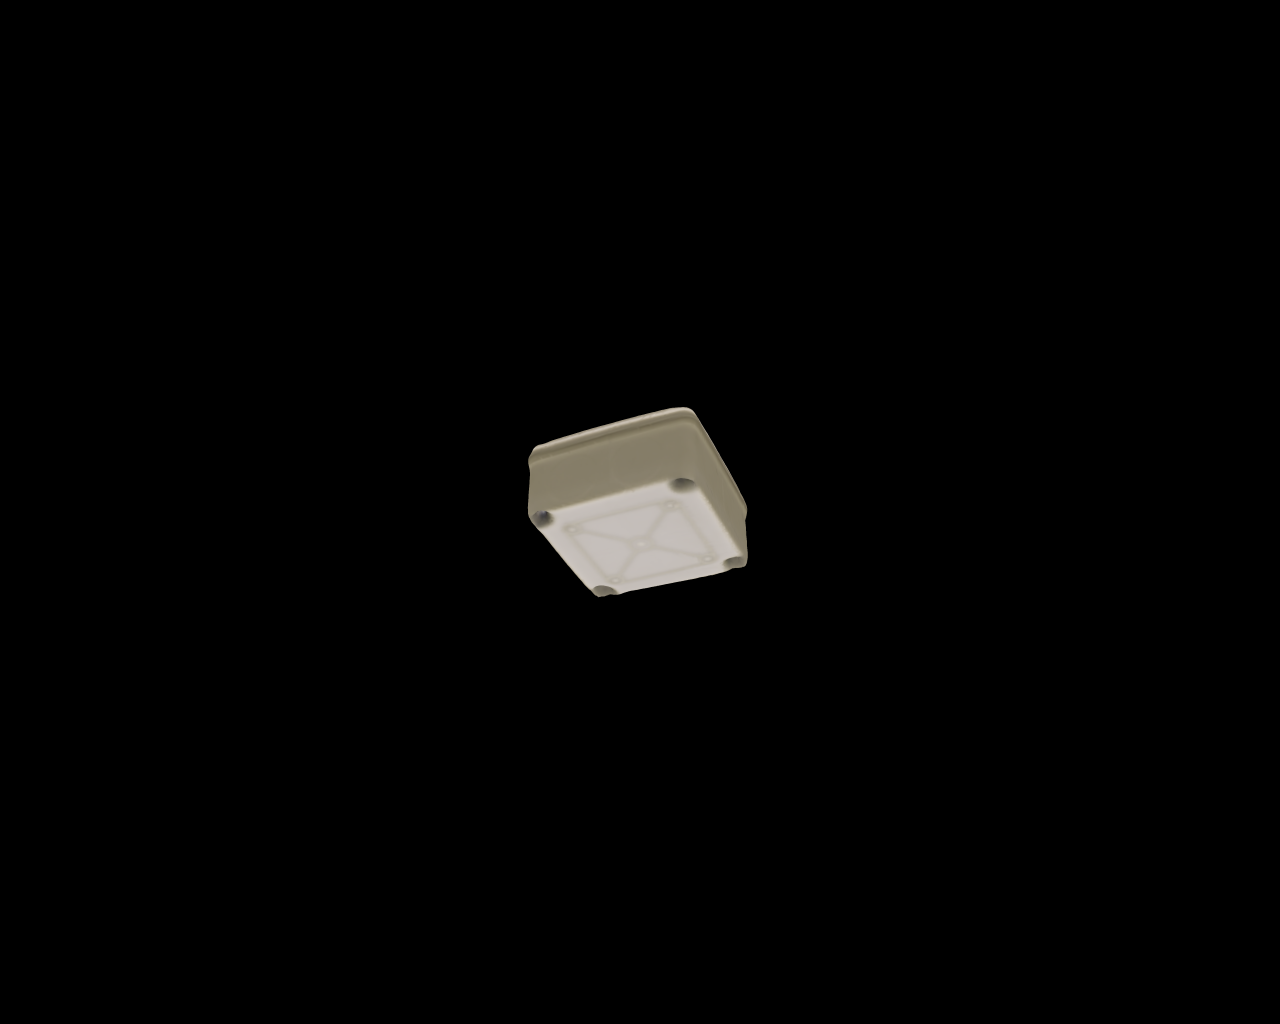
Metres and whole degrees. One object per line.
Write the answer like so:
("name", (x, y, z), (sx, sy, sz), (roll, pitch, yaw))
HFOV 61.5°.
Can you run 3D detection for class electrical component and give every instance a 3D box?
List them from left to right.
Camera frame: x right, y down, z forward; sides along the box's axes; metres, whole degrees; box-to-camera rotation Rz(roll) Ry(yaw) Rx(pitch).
("electrical component", (0.001, -0.003, 0.650), (0.109, 0.056, 0.108), (-13, -38, 18))
